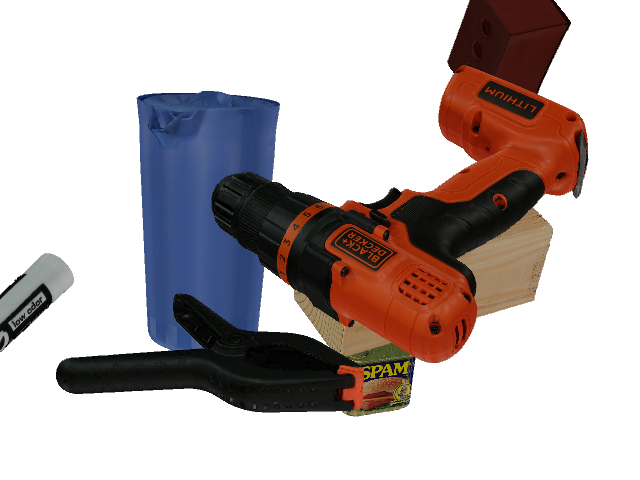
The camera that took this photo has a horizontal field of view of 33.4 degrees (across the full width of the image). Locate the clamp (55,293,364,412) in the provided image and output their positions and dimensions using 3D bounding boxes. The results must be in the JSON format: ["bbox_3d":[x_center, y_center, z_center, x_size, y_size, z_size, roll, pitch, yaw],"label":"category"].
[{"bbox_3d":[-0.063,0.084,0.787,0.210,0.036,0.164,6,20,17],"label":"clamp"}]

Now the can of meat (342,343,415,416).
[{"bbox_3d":[0.070,0.173,1.369,0.102,0.084,0.057,-5,26,-21],"label":"can of meat"}]

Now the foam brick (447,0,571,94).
[{"bbox_3d":[0.132,-0.140,0.758,0.051,0.053,0.078,-16,-31,-21],"label":"foam brick"}]

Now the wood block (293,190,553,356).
[{"bbox_3d":[0.090,0.020,0.948,0.205,0.090,0.091,-13,42,-24],"label":"wood block"}]

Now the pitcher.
[{"bbox_3d":[-0.104,-0.022,1.030,0.149,0.243,0.145,-2,15,-19],"label":"pitcher"}]

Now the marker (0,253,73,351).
[{"bbox_3d":[-0.148,0.048,0.443,0.020,0.020,0.121,0,36,38],"label":"marker"}]

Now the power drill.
[{"bbox_3d":[0.052,-0.028,0.631,0.185,0.057,0.187,32,59,32],"label":"power drill"}]
